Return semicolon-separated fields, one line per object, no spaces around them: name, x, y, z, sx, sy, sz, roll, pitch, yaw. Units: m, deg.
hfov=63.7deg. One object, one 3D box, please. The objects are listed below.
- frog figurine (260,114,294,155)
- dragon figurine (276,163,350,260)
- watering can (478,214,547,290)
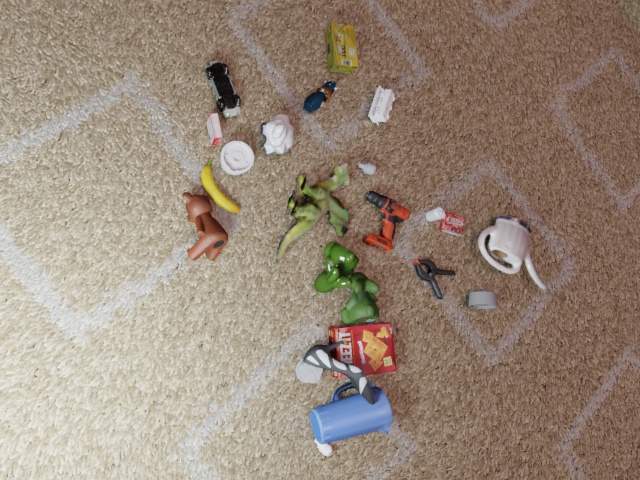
frog figurine;-0.132;-0.359;1.714;0.122;0.158;0.139;14;76;-20
dragon figurine;0.005;-0.088;1.751;0.241;0.121;0.415;24;73;-24
watering can;0.766;0.037;2.008;0.346;0.103;0.228;28;71;-13
